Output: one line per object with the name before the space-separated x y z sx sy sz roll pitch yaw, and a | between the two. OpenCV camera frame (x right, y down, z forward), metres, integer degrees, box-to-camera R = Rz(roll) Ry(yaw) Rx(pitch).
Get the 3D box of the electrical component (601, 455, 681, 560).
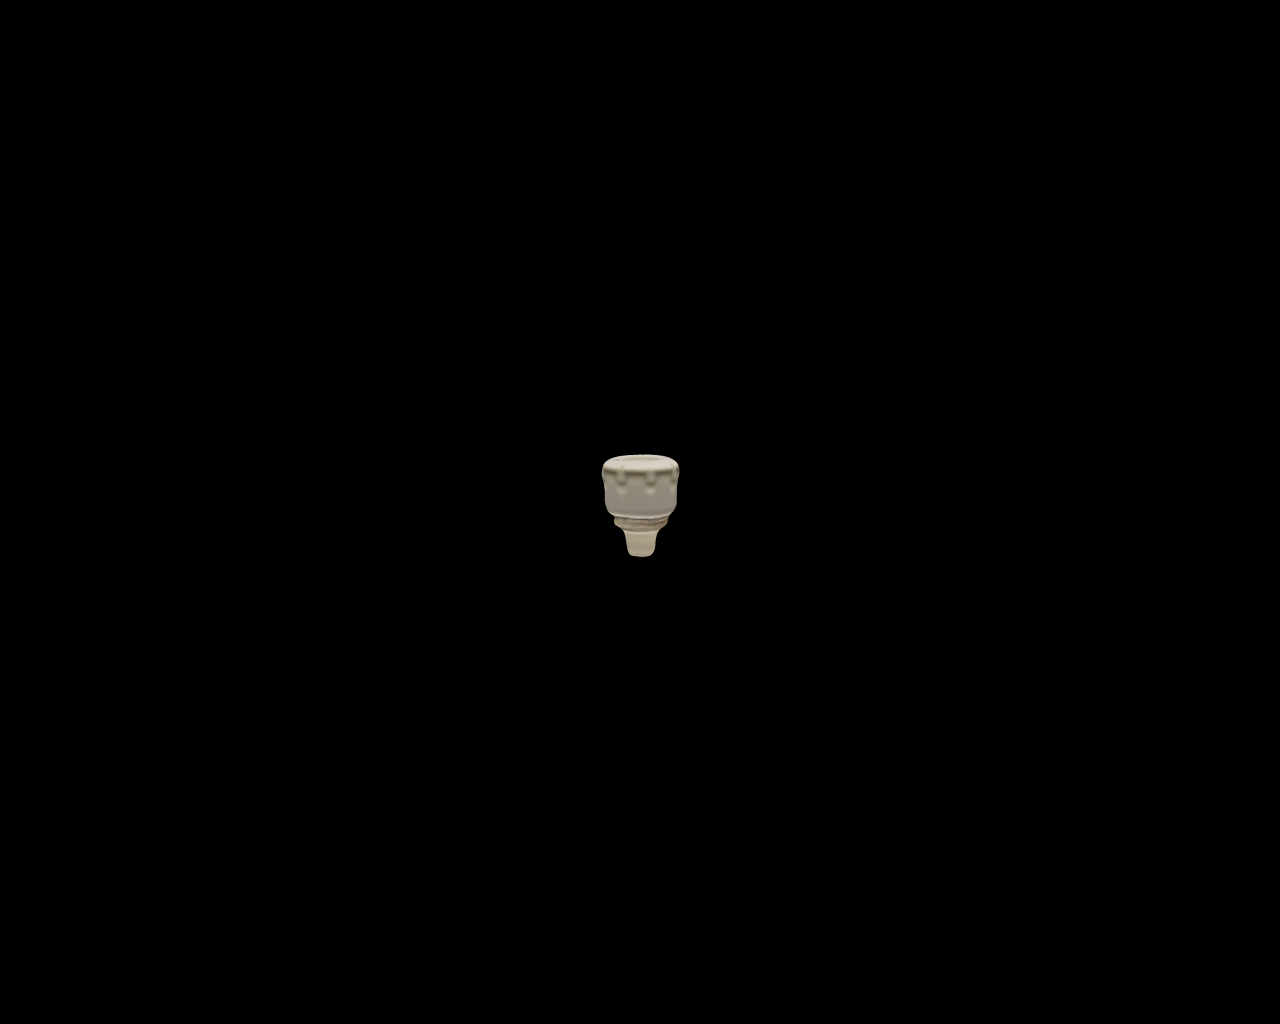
electrical component | 0.001 -0.003 0.650 0.048 0.062 0.048 0 11 0
